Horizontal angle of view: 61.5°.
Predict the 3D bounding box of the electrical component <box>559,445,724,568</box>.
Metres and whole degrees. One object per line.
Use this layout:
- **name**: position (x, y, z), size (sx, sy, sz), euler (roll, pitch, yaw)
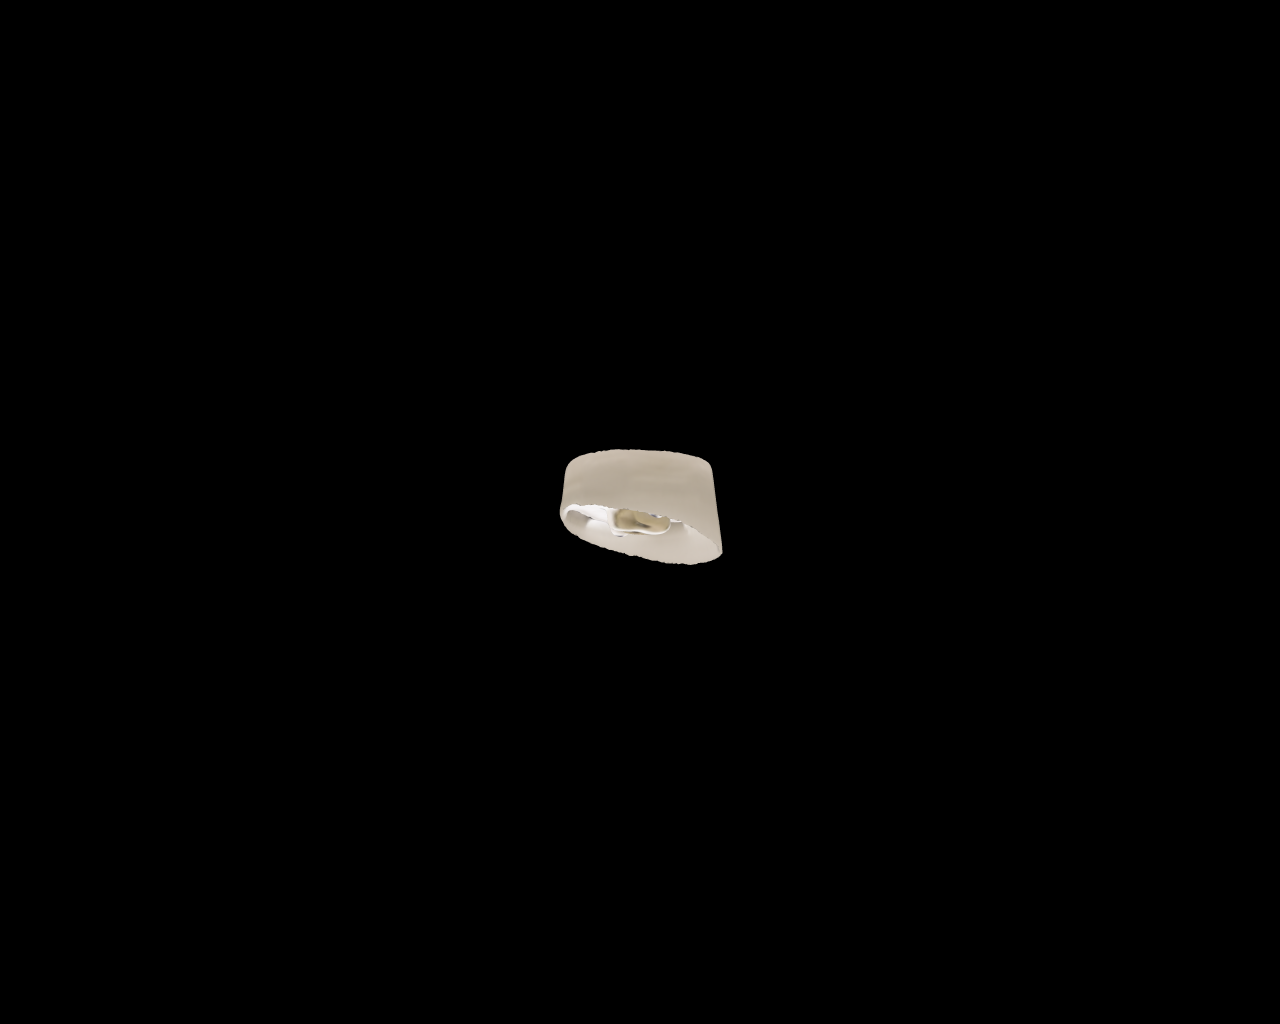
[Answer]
- **electrical component**: position (0.001, -0.003, 0.650), size (0.099, 0.064, 0.099), euler (0, -14, 0)
